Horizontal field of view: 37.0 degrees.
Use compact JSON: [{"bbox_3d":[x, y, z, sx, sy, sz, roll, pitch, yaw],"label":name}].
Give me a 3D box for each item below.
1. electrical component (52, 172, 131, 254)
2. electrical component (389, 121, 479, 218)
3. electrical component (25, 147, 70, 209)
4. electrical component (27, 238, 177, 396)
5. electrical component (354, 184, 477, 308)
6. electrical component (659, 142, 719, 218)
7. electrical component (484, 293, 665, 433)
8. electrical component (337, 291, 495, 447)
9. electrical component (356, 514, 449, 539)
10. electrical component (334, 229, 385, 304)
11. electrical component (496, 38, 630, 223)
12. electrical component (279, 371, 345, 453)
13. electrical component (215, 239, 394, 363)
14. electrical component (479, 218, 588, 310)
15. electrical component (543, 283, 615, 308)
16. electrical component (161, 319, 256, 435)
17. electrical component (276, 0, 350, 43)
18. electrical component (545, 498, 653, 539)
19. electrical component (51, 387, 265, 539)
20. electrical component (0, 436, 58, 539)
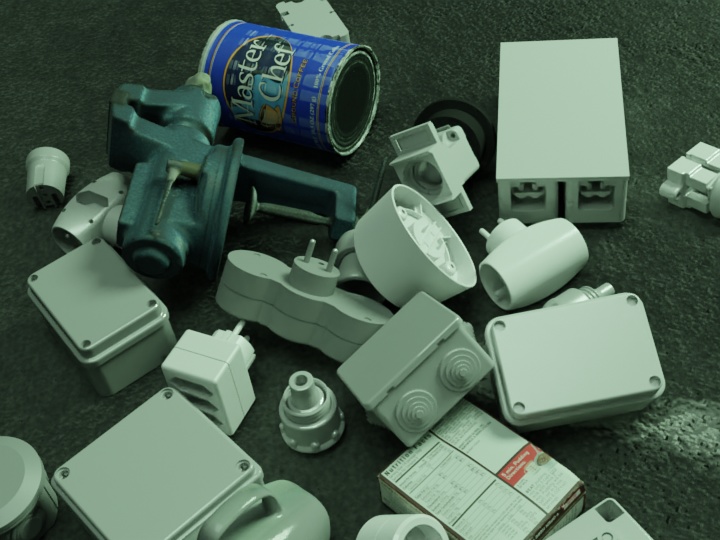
[{"bbox_3d":[-0.217,-0.041,0.950,0.079,0.043,0.077,21,54,27],"label":"electrical component"},{"bbox_3d":[0.065,-0.086,0.895,0.042,0.081,0.064,-14,20,41],"label":"electrical component"},{"bbox_3d":[-0.294,-0.086,1.009,0.040,0.040,0.046,-9,53,2],"label":"electrical component"},{"bbox_3d":[-0.208,0.035,0.867,0.078,0.057,0.113,-33,51,-20],"label":"electrical component"},{"bbox_3d":[0.045,-0.018,0.842,0.064,0.099,0.099,-36,34,35],"label":"electrical component"},{"bbox_3d":[0.292,-0.071,0.890,0.066,0.048,0.055,-36,44,-22],"label":"electrical component"},{"bbox_3d":[0.149,0.066,0.759,0.113,0.057,0.078,-11,71,0],"label":"electrical component"},{"bbox_3d":[0.039,0.069,0.760,0.100,0.048,0.100,-43,17,-3],"label":"electrical component"},{"bbox_3d":[-0.006,0.211,0.672,0.074,0.052,0.138,-17,25,49],"label":"electrical component"},{"bbox_3d":[0.000,0.000,0.873,0.045,0.045,0.055,-2,47,8],"label":"electrical component"},{"bbox_3d":[0.176,-0.122,0.946,0.105,0.060,0.186,0,47,10],"label":"electrical component"},{"bbox_3d":[-0.038,0.098,0.775,0.048,0.062,0.048,-5,47,5],"label":"electrical component"},{"bbox_3d":[-0.038,0.013,0.822,0.138,0.073,0.052,23,19,10],"label":"electrical component"},{"bbox_3d":[0.128,-0.015,0.866,0.077,0.043,0.079,-29,49,-17],"label":"electrical component"},{"bbox_3d":[0.169,0.029,0.824,0.061,0.035,0.035,-29,49,-21],"label":"electrical component"},{"bbox_3d":[-0.104,0.071,0.810,0.047,0.065,0.076,14,49,21],"label":"electrical component"},{"bbox_3d":[-0.045,-0.231,1.088,0.050,0.055,0.089,-20,47,-10],"label":"electrical component"},{"bbox_3d":[0.144,0.212,0.642,0.109,0.056,0.108,-29,49,-16],"label":"electrical component"},{"bbox_3d":[-0.137,0.153,0.745,0.109,0.056,0.109,-38,52,-23],"label":"electrical component"},{"bbox_3d":[-0.258,0.163,0.761,0.080,0.051,0.080,-5,47,5],"label":"electrical component"}]
